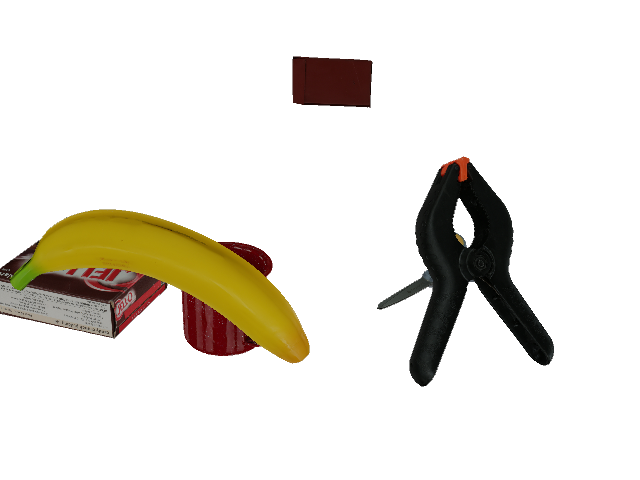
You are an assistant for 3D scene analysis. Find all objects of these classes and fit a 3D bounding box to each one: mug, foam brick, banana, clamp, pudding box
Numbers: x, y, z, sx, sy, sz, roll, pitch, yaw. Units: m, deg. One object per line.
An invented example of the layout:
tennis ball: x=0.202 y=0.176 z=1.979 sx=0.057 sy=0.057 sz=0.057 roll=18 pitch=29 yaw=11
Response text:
mug: x=-0.085 y=0.062 z=1.027 sx=0.093 sy=0.081 sz=0.117 roll=-22 pitch=35 yaw=-38
foam brick: x=0.012 y=-0.173 z=1.165 sx=0.078 sy=0.051 sz=0.053 roll=0 pitch=11 yaw=-16
banana: x=-0.095 y=0.022 z=0.682 sx=0.198 sy=0.070 sz=0.037 roll=16 pitch=28 yaw=-1
clamp: x=0.105 y=0.026 z=0.802 sx=0.120 sy=0.171 sz=0.039 roll=-15 pitch=-3 yaw=-28
pudding box: x=-0.192 y=0.034 z=0.857 sx=0.114 sy=0.039 sz=0.090 roll=8 pitch=25 yaw=18

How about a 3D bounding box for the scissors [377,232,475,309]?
scissors: x=0.119 y=0.030 z=1.208 sx=0.201 sy=0.016 sz=0.096 roll=-11 pitch=41 yaw=-33
